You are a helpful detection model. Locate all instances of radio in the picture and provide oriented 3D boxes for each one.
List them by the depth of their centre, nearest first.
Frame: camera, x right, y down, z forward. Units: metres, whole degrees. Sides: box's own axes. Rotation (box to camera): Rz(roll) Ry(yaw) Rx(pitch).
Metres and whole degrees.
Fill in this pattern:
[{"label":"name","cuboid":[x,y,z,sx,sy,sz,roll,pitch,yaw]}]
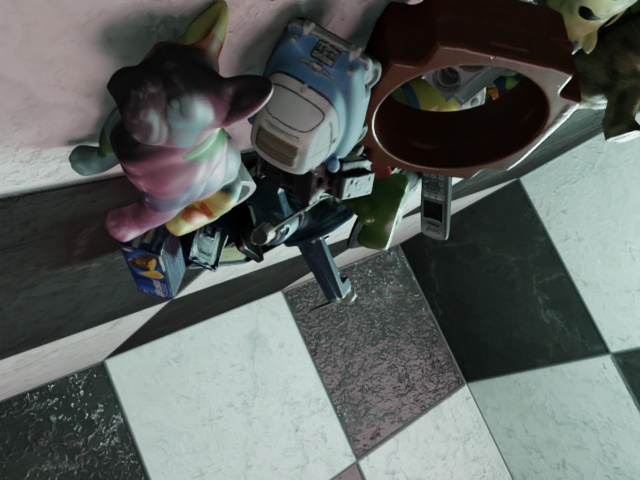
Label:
[{"label":"radio","cuboid":[-0.153,-0.007,0.994,0.131,0.073,0.229,-26,173,19]}]

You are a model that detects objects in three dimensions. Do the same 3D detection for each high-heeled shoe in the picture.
[{"label":"high-heeled shoe","cuboid":[0.141,-0.089,1.145,0.249,0.086,0.145,-40,-161,10]}]

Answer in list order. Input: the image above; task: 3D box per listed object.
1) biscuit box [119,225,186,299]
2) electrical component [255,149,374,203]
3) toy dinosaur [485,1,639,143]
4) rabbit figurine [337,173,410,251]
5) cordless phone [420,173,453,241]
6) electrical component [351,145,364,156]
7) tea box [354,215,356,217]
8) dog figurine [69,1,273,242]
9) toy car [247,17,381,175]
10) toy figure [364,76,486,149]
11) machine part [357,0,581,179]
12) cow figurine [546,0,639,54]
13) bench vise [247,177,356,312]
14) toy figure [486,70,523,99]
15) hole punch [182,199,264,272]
[{"label":"biscuit box","cuboid":[-0.245,0.028,0.801,0.059,0.063,0.202,16,154,-2]},{"label":"electrical component","cuboid":[0.001,-0.093,0.686,0.115,0.134,0.058,-17,125,-41]},{"label":"toy dinosaur","cuboid":[0.390,-0.229,0.714,0.472,0.198,0.105,-21,173,19]},{"label":"rabbit figurine","cuboid":[0.059,-0.077,0.925,0.121,0.170,0.158,-59,162,-46]},{"label":"cordless phone","cuboid":[0.153,-0.097,0.830,0.147,0.184,0.089,21,-145,38]},{"label":"electrical component","cuboid":[0.006,-0.127,0.632,0.063,0.094,0.021,-16,138,-54]},{"label":"tea box","cuboid":[0.016,-0.068,1.129,0.169,0.068,0.098,-19,170,-41]},{"label":"dog figurine","cuboid":[-0.106,-0.093,0.460,0.219,0.108,0.191,-34,167,38]},{"label":"toy car","cuboid":[-0.013,-0.114,0.491,0.103,0.109,0.161,-59,180,-20]},{"label":"toy figure","cuboid":[0.130,-0.178,0.708,0.180,0.089,0.082,-17,170,3]},{"label":"machine part","cuboid":[0.140,-0.153,0.558,0.201,0.087,0.201,8,154,-11]},{"label":"cow figurine","cuboid":[0.312,-0.277,0.590,0.127,0.085,0.195,-35,171,24]},{"label":"bench vise","cuboid":[-0.011,0.001,0.814,0.129,0.240,0.224,-20,-166,21]},{"label":"toy figure","cuboid":[0.266,-0.232,0.836,0.154,0.057,0.064,-24,-171,-19]},{"label":"hole punch","cuboid":[-0.145,-0.017,0.774,0.092,0.116,0.142,-18,163,10]}]
